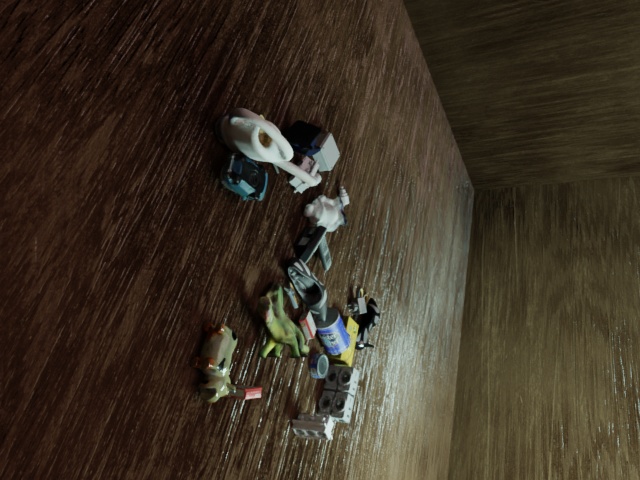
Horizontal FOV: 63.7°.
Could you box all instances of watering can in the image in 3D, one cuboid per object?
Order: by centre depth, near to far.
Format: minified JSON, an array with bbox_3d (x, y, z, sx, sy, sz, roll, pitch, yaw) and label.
[{"bbox_3d":[-0.161,-0.264,1.481,0.105,0.225,0.342,-61,143,-14],"label":"watering can"}]

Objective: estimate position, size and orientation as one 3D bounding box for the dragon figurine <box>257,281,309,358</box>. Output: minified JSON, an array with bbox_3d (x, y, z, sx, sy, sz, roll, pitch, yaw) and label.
[{"bbox_3d":[-0.110,0.251,1.625,0.407,0.122,0.245,34,50,-74],"label":"dragon figurine"}]

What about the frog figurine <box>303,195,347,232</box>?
[{"bbox_3d":[0.006,-0.095,1.895,0.160,0.123,0.136,-8,105,-25],"label":"frog figurine"}]
